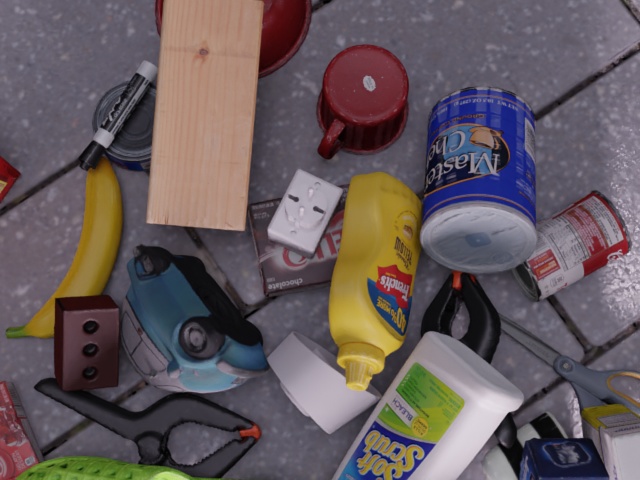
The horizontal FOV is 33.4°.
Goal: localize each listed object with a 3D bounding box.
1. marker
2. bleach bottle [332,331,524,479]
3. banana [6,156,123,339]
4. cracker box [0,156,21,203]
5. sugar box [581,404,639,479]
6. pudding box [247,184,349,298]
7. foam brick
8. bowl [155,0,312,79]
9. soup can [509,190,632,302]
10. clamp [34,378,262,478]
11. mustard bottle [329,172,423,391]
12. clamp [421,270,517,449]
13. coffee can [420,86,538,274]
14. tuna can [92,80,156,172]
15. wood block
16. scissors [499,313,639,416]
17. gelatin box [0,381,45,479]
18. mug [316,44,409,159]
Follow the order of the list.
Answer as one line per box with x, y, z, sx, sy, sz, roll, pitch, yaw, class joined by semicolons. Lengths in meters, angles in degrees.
-0.194;-0.118;1.022;0.020;0.020;0.121;30;80;6;marker
0.068;0.209;0.937;0.103;0.068;0.251;40;103;40;bleach bottle
-0.230;0.016;1.022;0.069;0.037;0.197;25;80;3;banana
-0.377;-0.010;0.964;0.072;0.164;0.213;30;80;8;cracker box
0.259;0.194;0.897;0.048;0.176;0.093;-11;87;3;sugar box
-0.007;0.001;1.022;0.113;0.039;0.090;-12;78;-3;pudding box
-0.215;0.094;0.979;0.052;0.051;0.078;-2;103;-22;foam brick
-0.088;-0.242;1.064;0.162;0.055;0.162;0;79;0;bowl
0.231;0.006;1.005;0.102;0.068;0.068;-28;80;-5;soup can
-0.158;0.205;0.984;0.210;0.036;0.164;-4;82;2;clamp
0.048;0.042;0.946;0.058;0.096;0.191;-6;58;31;mustard bottle
0.119;0.114;0.990;0.120;0.039;0.171;-12;63;25;clamp
0.146;-0.055;0.976;0.103;0.103;0.140;6;55;2;coffee can
-0.179;-0.113;1.049;0.086;0.034;0.086;0;78;0;tuna can
-0.106;-0.116;0.985;0.090;0.090;0.206;5;93;-6;wood block
0.231;0.140;1.004;0.202;0.016;0.096;20;80;5;scissors
-0.307;0.187;0.992;0.073;0.030;0.089;-25;79;-4;gelatin box
0.035;-0.128;1.026;0.093;0.081;0.117;38;81;7;mug
